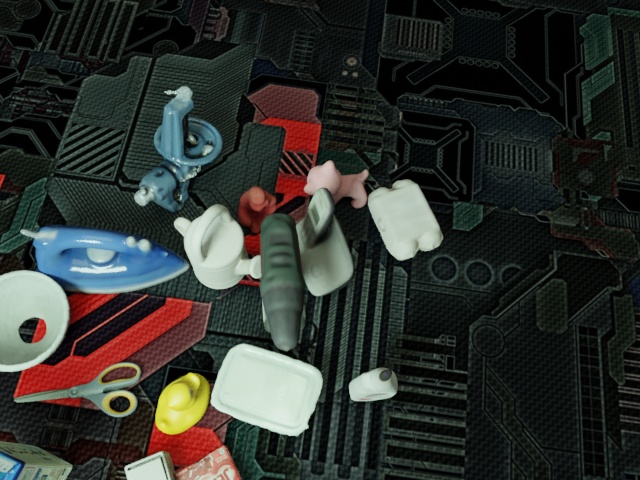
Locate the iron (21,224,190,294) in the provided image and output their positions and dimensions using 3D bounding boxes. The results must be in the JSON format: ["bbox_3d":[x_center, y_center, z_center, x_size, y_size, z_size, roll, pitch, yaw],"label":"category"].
[{"bbox_3d":[-0.361,0.017,0.971,0.258,0.141,0.118,2,67,-3],"label":"iron"}]

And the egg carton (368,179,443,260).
[{"bbox_3d":[0.156,-0.038,1.065,0.107,0.069,0.150,-20,70,-11],"label":"egg carton"}]

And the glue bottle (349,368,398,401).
[{"bbox_3d":[0.091,0.223,0.897,0.078,0.173,0.037,-8,68,-6],"label":"glue bottle"}]

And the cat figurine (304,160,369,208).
[{"bbox_3d":[0.029,-0.107,1.059,0.128,0.118,0.067,-8,68,-7],"label":"cat figurine"}]

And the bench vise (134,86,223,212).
[{"bbox_3d":[-0.245,-0.154,1.006,0.121,0.220,0.207,14,67,3],"label":"bench vise"}]

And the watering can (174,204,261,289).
[{"bbox_3d":[-0.168,0.008,0.958,0.173,0.194,0.101,10,67,1],"label":"watering can"}]

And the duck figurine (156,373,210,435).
[{"bbox_3d":[-0.222,0.256,0.911,0.077,0.086,0.105,32,69,10],"label":"duck figurine"}]

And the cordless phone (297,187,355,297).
[{"bbox_3d":[0.009,0.003,0.976,0.094,0.185,0.147,-20,70,-11],"label":"cordless phone"}]

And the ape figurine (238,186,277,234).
[{"bbox_3d":[-0.116,-0.066,1.047,0.078,0.092,0.076,-18,70,-10],"label":"ape figurine"}]

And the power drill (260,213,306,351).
[{"bbox_3d":[-0.059,0.084,0.926,0.075,0.208,0.229,-5,68,-5],"label":"power drill"}]

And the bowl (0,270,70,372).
[{"bbox_3d":[-0.489,0.139,0.949,0.167,0.075,0.167,1,67,-3],"label":"bowl"}]
